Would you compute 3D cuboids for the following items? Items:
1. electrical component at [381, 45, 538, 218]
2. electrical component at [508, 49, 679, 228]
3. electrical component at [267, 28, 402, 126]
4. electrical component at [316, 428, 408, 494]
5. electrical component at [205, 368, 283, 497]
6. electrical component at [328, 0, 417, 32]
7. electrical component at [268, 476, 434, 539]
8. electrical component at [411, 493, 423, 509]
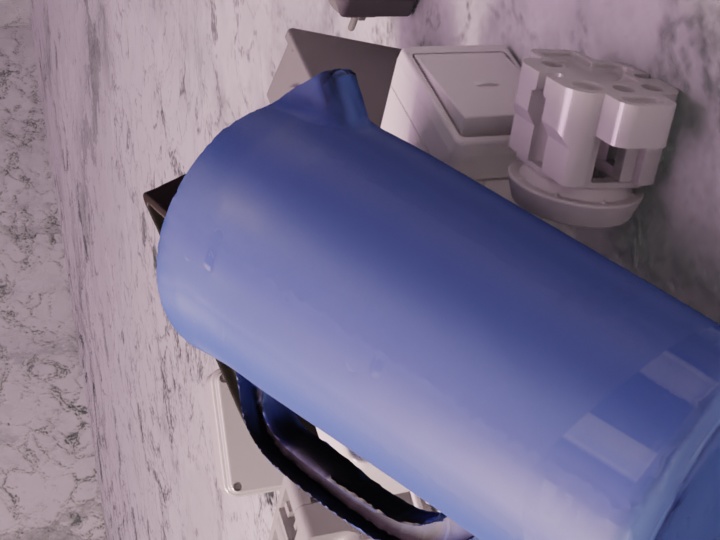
[{"bbox_3d":[0.054,-0.076,0.540,0.061,0.062,0.096,104,152,-43],"label":"electrical component"},{"bbox_3d":[0.093,-0.053,0.448,0.078,0.058,0.057,-129,41,-55],"label":"electrical component"},{"bbox_3d":[0.000,-0.090,0.630,0.048,0.100,0.099,-61,38,37],"label":"electrical component"},{"bbox_3d":[0.028,0.058,0.577,0.056,0.109,0.108,105,151,-49],"label":"electrical component"},{"bbox_3d":[-0.092,0.141,0.961,0.057,0.078,0.113,152,111,-71],"label":"electrical component"},{"bbox_3d":[0.002,-0.182,0.670,0.076,0.047,0.065,119,140,-57],"label":"electrical component"},{"bbox_3d":[-0.012,0.198,0.747,0.150,0.089,0.061,105,151,-44],"label":"electrical component"},{"bbox_3d":[0.029,0.113,0.679,0.077,0.044,0.079,117,141,-55],"label":"electrical component"}]
